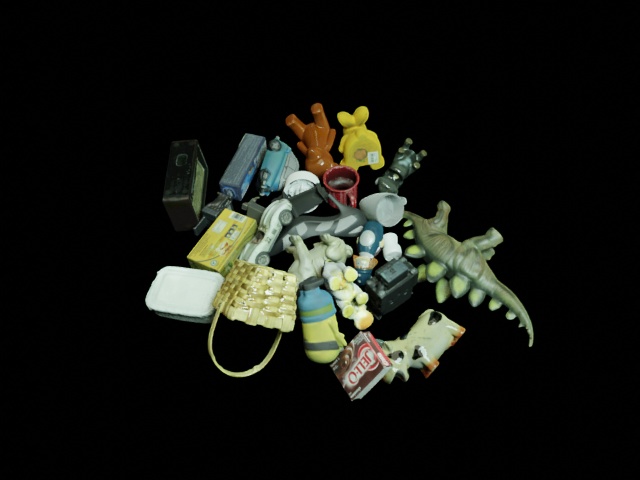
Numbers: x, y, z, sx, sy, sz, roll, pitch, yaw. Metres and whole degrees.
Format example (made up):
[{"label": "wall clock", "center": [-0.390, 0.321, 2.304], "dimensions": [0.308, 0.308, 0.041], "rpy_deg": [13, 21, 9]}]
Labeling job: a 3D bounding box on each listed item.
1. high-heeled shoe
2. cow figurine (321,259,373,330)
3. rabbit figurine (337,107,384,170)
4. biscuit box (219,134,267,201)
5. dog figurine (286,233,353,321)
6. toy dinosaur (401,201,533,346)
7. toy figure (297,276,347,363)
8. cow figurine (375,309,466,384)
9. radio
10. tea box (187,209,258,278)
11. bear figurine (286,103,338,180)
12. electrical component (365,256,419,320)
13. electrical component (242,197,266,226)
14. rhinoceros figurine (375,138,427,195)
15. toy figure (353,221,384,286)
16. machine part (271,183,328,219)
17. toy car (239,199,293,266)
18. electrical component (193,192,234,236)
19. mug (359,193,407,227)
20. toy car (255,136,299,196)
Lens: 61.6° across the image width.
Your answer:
[{"label": "high-heeled shoe", "center": [-0.003, -0.004, 1.336], "dimensions": [0.249, 0.086, 0.145], "rpy_deg": [-40, 102, 3]}, {"label": "cow figurine", "center": [0.056, 0.121, 1.182], "dimensions": [0.068, 0.167, 0.098], "rpy_deg": [-33, 28, -13]}, {"label": "rabbit figurine", "center": [0.096, -0.283, 1.484], "dimensions": [0.122, 0.162, 0.173], "rpy_deg": [-15, 35, 7]}, {"label": "biscuit box", "center": [-0.210, -0.202, 1.481], "dimensions": [0.063, 0.059, 0.203], "rpy_deg": [14, 55, 11]}, {"label": "dog figurine", "center": [-0.004, 0.094, 1.237], "dimensions": [0.172, 0.121, 0.190], "rpy_deg": [-4, 69, 1]}, {"label": "toy dinosaur", "center": [0.322, 0.054, 1.235], "dimensions": [0.198, 0.104, 0.472], "rpy_deg": [-40, 51, -15]}, {"label": "toy figure", "center": [-0.005, 0.171, 1.136], "dimensions": [0.089, 0.180, 0.082], "rpy_deg": [-17, 9, -1]}, {"label": "cow figurine", "center": [0.195, 0.223, 1.123], "dimensions": [0.127, 0.085, 0.195], "rpy_deg": [40, 67, 21]}, {"label": "radio", "center": [-0.348, -0.146, 1.403], "dimensions": [0.073, 0.131, 0.230], "rpy_deg": [-6, 53, 1]}, {"label": "tea box", "center": [-0.233, 0.015, 1.315], "dimensions": [0.098, 0.068, 0.169], "rpy_deg": [22, 59, 20]}, {"label": "bear figurine", "center": [-0.019, -0.257, 1.473], "dimensions": [0.120, 0.131, 0.196], "rpy_deg": [-18, 46, 19]}, {"label": "electrical component", "center": [0.157, 0.101, 1.185], "dimensions": [0.115, 0.134, 0.058], "rpy_deg": [-35, 60, -19]}, {"label": "electrical component", "center": [-0.151, -0.064, 1.367], "dimensions": [0.102, 0.078, 0.045], "rpy_deg": [21, 34, 24]}, {"label": "rhinoceros figurine", "center": [0.209, -0.188, 1.417], "dimensions": [0.073, 0.112, 0.190], "rpy_deg": [40, 47, -3]}, {"label": "toy figure", "center": [0.110, 0.032, 1.274], "dimensions": [0.064, 0.057, 0.154], "rpy_deg": [-10, 57, 51]}, {"label": "machine part", "center": [-0.049, -0.097, 1.362], "dimensions": [0.139, 0.084, 0.039], "rpy_deg": [-21, 19, 13]}, {"label": "toy car", "center": [-0.130, -0.010, 1.289], "dimensions": [0.074, 0.056, 0.201], "rpy_deg": [16, 77, 60]}, {"label": "electrical component", "center": [-0.269, -0.057, 1.367], "dimensions": [0.048, 0.074, 0.119], "rpy_deg": [21, 53, 19]}, {"label": "mug", "center": [0.155, -0.086, 1.346], "dimensions": [0.109, 0.080, 0.107], "rpy_deg": [-31, 23, -22]}, {"label": "toy car", "center": [-0.108, -0.189, 1.442], "dimensions": [0.103, 0.109, 0.161], "rpy_deg": [16, 63, -6]}]
